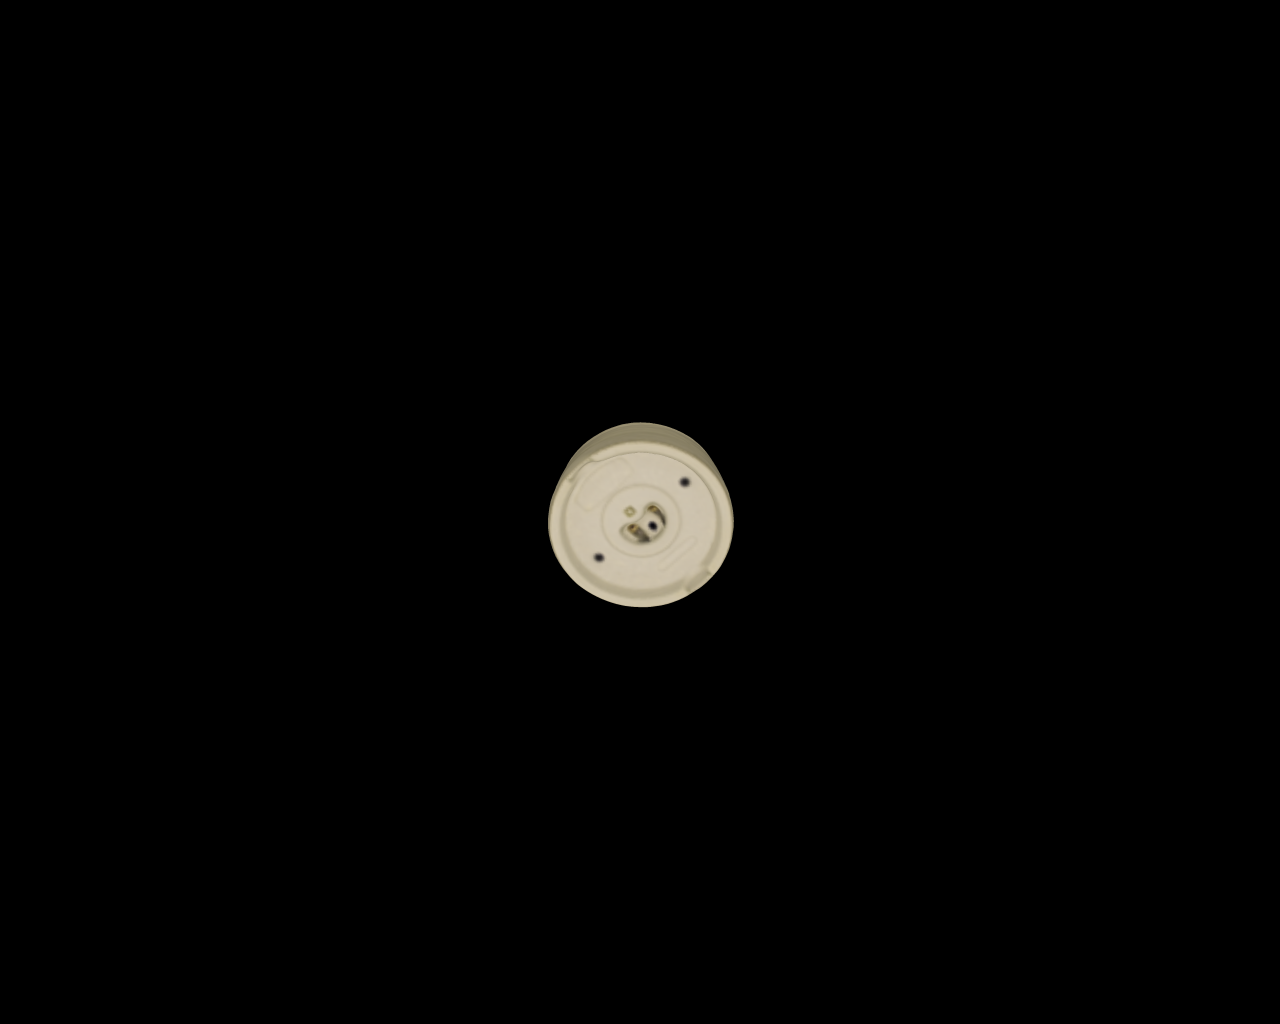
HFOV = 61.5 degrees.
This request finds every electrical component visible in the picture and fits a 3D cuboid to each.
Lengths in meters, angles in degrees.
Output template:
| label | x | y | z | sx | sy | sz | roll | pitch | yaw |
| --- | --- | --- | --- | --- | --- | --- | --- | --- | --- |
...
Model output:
| label | x | y | z | sx | sy | sz | roll | pitch | yaw |
| --- | --- | --- | --- | --- | --- | --- | --- | --- | --- |
| electrical component | 0.001 | -0.003 | 0.650 | 0.108 | 0.108 | 0.060 | 0 | 23 | 0 |
